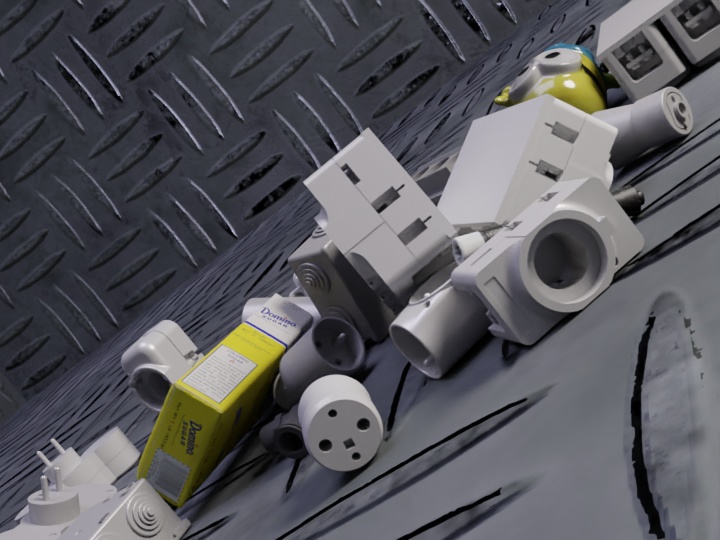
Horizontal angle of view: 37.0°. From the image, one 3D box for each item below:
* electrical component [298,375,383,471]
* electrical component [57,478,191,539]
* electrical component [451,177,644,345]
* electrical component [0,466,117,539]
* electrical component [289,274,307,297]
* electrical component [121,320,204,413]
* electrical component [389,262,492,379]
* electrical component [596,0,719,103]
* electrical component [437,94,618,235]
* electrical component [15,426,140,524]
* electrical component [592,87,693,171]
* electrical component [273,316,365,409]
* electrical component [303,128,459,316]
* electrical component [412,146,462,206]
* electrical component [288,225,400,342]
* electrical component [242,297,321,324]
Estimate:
[{"bbox_3d":[-0.012,0.087,0.613,0.045,0.045,0.055,-39,9,-1],"label":"electrical component"},{"bbox_3d":[-0.177,0.195,0.729,0.100,0.048,0.099,-32,11,37],"label":"electrical component"},{"bbox_3d":[0.104,-0.005,0.593,0.089,0.050,0.056,-40,8,-8],"label":"electrical component"},{"bbox_3d":[-0.229,0.187,0.810,0.052,0.073,0.138,-1,9,15],"label":"electrical component"},{"bbox_3d":[-0.030,0.011,1.056,0.078,0.058,0.057,-40,6,-10],"label":"electrical component"},{"bbox_3d":[-0.195,0.108,1.104,0.054,0.095,0.059,-32,11,35],"label":"electrical component"},{"bbox_3d":[0.053,0.026,0.665,0.077,0.044,0.079,-42,9,-19],"label":"electrical component"},{"bbox_3d":[0.270,-0.210,0.936,0.105,0.060,0.186,-35,9,23],"label":"electrical component"},{"bbox_3d":[0.112,-0.059,0.745,0.089,0.062,0.150,-67,11,-3],"label":"electrical component"},{"bbox_3d":[-0.295,0.205,1.087,0.138,0.073,0.052,-45,11,-37],"label":"electrical component"},{"bbox_3d":[0.195,-0.099,0.742,0.065,0.044,0.044,-22,18,47],"label":"electrical component"},{"bbox_3d":[-0.035,0.072,0.786,0.081,0.043,0.043,-46,1,44],"label":"electrical component"},{"bbox_3d":[0.021,-0.021,0.725,0.062,0.089,0.150,-39,-15,0],"label":"electrical component"},{"bbox_3d":[0.084,-0.068,0.967,0.079,0.063,0.121,-42,9,-22],"label":"electrical component"},{"bbox_3d":[0.000,0.000,0.849,0.048,0.099,0.099,-14,24,44],"label":"electrical component"},{"bbox_3d":[-0.061,0.061,0.923,0.077,0.043,0.079,-2,64,23],"label":"electrical component"}]
